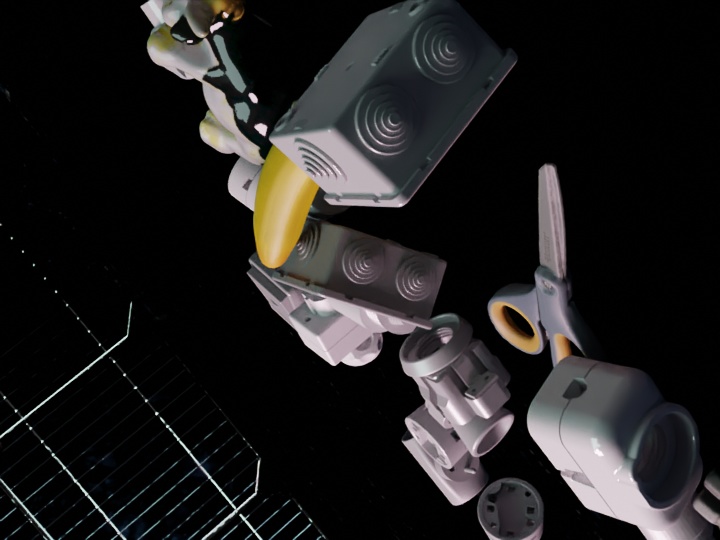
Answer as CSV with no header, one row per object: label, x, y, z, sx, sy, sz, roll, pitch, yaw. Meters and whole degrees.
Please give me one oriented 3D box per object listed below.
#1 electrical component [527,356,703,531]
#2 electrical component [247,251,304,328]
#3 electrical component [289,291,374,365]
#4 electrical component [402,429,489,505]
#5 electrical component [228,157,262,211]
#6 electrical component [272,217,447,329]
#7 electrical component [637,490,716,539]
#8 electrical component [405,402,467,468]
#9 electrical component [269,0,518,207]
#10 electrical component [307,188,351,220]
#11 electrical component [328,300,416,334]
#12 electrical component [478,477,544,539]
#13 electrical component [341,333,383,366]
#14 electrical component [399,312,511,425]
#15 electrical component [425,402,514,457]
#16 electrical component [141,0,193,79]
electrical component,0.143,0.095,0.586,0.059,0.053,0.095,9,144,51
electrical component,-0.054,0.018,0.967,0.062,0.061,0.096,39,161,34
electrical component,-0.024,0.026,0.894,0.047,0.066,0.076,32,156,48
electrical component,0.084,0.171,0.972,0.077,0.044,0.079,52,164,-5
electrical component,-0.064,-0.065,0.819,0.047,0.055,0.055,40,162,21
electrical component,0.000,0.000,0.732,0.100,0.048,0.100,18,179,-26
electrical component,0.189,0.151,0.638,0.078,0.040,0.040,53,165,-13
electrical component,0.073,0.129,0.897,0.055,0.047,0.055,45,164,17
electrical component,0.011,-0.078,0.494,0.048,0.099,0.100,42,168,-20
electrical component,-0.029,-0.055,0.765,0.040,0.040,0.078,52,165,-7
electrical component,0.013,0.025,0.830,0.081,0.043,0.043,28,153,54
electrical component,0.131,0.211,0.920,0.055,0.055,0.047,41,166,29
electrical component,-0.004,0.066,0.974,0.043,0.043,0.062,50,166,3
electrical component,0.065,0.068,0.761,0.057,0.058,0.078,53,165,-21
electrical component,0.084,0.109,0.826,0.055,0.045,0.045,43,163,28
electrical component,-0.126,-0.176,0.748,0.079,0.043,0.077,55,164,-19
